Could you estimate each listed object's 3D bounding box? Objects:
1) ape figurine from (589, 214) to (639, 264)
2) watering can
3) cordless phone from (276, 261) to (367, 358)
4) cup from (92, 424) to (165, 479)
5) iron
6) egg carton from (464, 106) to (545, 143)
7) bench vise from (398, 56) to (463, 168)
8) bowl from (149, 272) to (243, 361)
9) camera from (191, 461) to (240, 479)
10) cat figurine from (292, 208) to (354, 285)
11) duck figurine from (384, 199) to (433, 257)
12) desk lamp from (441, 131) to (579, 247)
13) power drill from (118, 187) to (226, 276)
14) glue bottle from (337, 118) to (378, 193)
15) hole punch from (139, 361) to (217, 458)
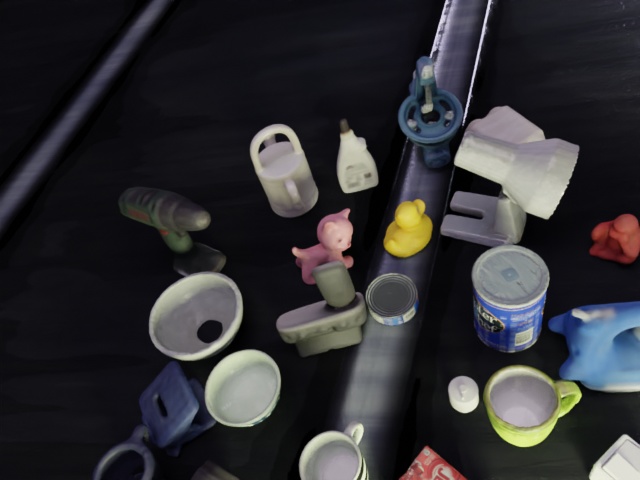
[{"bbox_3d":[0.470,-0.007,0.895,0.076,0.092,0.077,-20,50,1],"label":"ape figurine"},{"bbox_3d":[-0.078,-0.145,1.093,0.101,0.194,0.172,-41,53,-16],"label":"watering can"},{"bbox_3d":[-0.007,0.095,0.892,0.147,0.185,0.094,-19,50,1],"label":"cordless phone"},{"bbox_3d":[-0.263,0.339,0.836,0.091,0.095,0.118,0,53,16],"label":"cup"},{"bbox_3d":[0.452,0.121,0.769,0.258,0.142,0.118,-7,52,11],"label":"iron"},{"bbox_3d":[0.352,-0.188,1.084,0.107,0.069,0.150,-32,51,-9],"label":"egg carton"},{"bbox_3d":[0.193,-0.273,1.098,0.121,0.220,0.207,-24,50,-3],"label":"bench vise"},{"bbox_3d":[-0.202,0.141,0.984,0.167,0.075,0.167,-8,52,10],"label":"bowl"},{"bbox_3d":[-0.157,0.378,0.771,0.142,0.101,0.137,18,60,27],"label":"camera"},{"bbox_3d":[0.009,0.004,1.002,0.128,0.118,0.067,-27,51,-5],"label":"cat figurine"},{"bbox_3d":[0.152,-0.027,1.006,0.077,0.086,0.105,33,68,34],"label":"duck figurine"},{"bbox_3d":[0.297,-0.082,0.924,0.202,0.214,0.118,13,58,25],"label":"desk lamp"},{"bbox_3d":[-0.252,-0.014,1.032,0.228,0.209,0.076,20,61,28],"label":"power drill"},{"bbox_3d":[0.061,-0.162,1.080,0.078,0.173,0.037,-13,51,6],"label":"glue bottle"},{"bbox_3d":[-0.229,0.262,0.888,0.101,0.091,0.108,-33,52,-10],"label":"hole punch"}]
